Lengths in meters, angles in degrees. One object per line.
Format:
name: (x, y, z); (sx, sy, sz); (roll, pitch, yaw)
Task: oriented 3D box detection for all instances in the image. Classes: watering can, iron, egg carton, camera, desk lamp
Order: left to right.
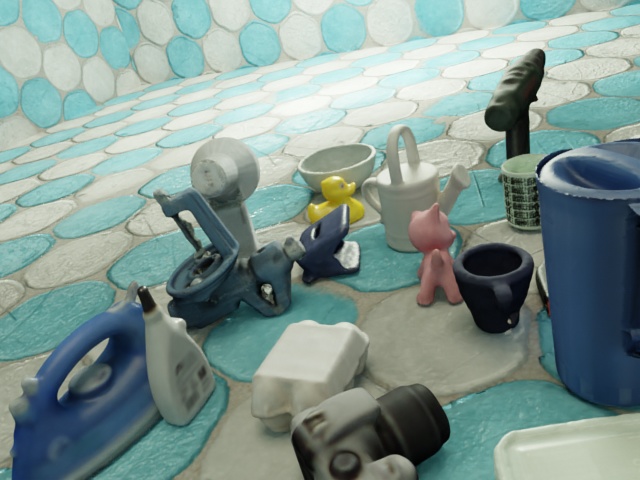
iron: (-0.266, 0.166, 0.656); (0.118, 0.142, 0.259); (3, 31, 30)
desk lamp: (-0.152, -0.052, 0.950); (0.118, 0.214, 0.203); (-12, 26, 3)
egg carton: (-0.009, 0.151, 0.646); (0.107, 0.069, 0.150); (-1, 29, 25)
camera: (0.055, 0.186, 0.511); (0.137, 0.101, 0.142); (-23, 28, -19)
watering can: (0.147, -0.088, 0.901); (0.172, 0.194, 0.101); (-8, 27, 12)

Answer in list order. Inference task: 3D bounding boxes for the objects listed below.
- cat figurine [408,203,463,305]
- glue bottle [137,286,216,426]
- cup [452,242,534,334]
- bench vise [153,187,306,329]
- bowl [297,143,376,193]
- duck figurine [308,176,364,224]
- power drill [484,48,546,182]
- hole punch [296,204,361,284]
cat figurine: (0.157, 0.009, 0.790); (0.067, 0.118, 0.128); (-8, 27, 10)
glue bottle: (-0.173, 0.125, 0.656); (0.037, 0.173, 0.078); (1, 30, 27)
cup: (0.209, 0.070, 0.673); (0.091, 0.095, 0.117); (-10, 27, 8)
bench vise: (-0.136, 0.010, 0.813); (0.208, 0.220, 0.121); (-22, 27, -16)
bowl: (0.040, -0.138, 1.184); (0.167, 0.075, 0.167); (-11, 26, 6)
duck figurine: (0.024, -0.074, 1.054); (0.104, 0.086, 0.077); (-13, 26, 2)
power drill: (0.363, -0.218, 1.037); (0.075, 0.209, 0.230); (6, 33, 35)
hole punch: (0.008, 0.003, 0.904); (0.101, 0.091, 0.108); (-10, 27, 8)
